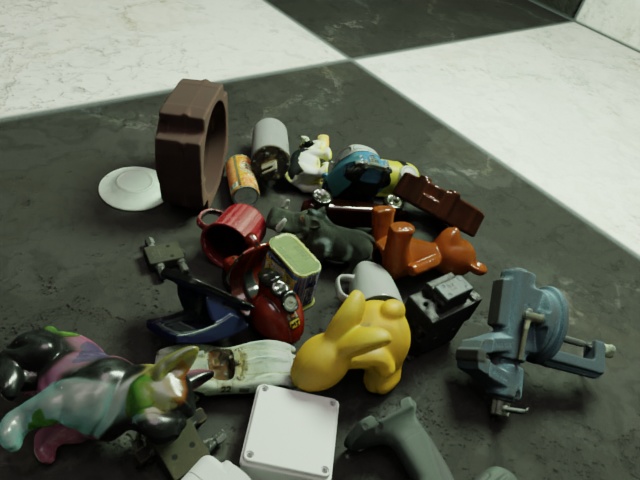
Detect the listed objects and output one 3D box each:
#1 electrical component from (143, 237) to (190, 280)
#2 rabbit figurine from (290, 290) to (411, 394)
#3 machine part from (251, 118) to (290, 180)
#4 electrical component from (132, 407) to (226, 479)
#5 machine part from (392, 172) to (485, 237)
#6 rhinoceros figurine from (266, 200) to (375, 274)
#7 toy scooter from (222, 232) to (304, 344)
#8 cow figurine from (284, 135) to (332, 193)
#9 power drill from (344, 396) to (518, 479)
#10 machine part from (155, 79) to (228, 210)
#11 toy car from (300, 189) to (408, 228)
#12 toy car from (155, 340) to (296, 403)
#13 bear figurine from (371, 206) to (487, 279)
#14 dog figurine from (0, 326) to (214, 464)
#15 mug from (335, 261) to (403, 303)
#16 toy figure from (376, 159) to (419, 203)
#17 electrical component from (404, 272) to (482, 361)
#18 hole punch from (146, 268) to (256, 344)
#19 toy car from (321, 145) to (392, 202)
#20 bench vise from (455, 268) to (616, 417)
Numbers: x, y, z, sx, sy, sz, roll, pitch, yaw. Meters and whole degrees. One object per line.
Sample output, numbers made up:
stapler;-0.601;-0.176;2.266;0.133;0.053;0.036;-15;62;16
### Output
electrical component;-0.254;0.026;0.884;0.063;0.021;0.094;-13;47;-28
rabbit figurine;0.043;0.150;0.726;0.173;0.162;0.122;-15;59;-33
machine part;-0.101;-0.188;1.097;0.079;0.079;0.243;6;28;-9
electrical component;-0.176;0.244;0.652;0.102;0.045;0.078;-36;89;-38
machine part;0.227;-0.070;1.028;0.179;0.056;0.179;29;6;-3
rhinoceros figurine;-0.002;-0.003;0.920;0.190;0.112;0.073;19;43;-6
toy scooter;-0.085;0.066;0.802;0.075;0.135;0.184;-23;55;-36
cow figurine;-0.026;-0.165;1.129;0.098;0.068;0.167;6;41;0
power drill;0.118;0.302;0.639;0.232;0.085;0.207;-17;46;-33
machine part;-0.229;-0.172;0.974;0.087;0.201;0.201;9;42;0
toy car;0.063;-0.051;1.005;0.202;0.089;0.053;2;47;-11
toy car;-0.121;0.176;0.729;0.202;0.056;0.074;0;43;-14
bear figurine;0.194;0.009;0.948;0.196;0.131;0.120;-5;27;-12
dog figurine;-0.243;0.162;0.632;0.219;0.108;0.192;-19;52;-9
mug;0.073;0.083;0.871;0.109;0.080;0.107;13;32;-14
toy figure;0.120;-0.138;1.125;0.180;0.082;0.089;8;39;-3
electrical component;0.180;0.112;0.824;0.115;0.134;0.058;-21;54;-32
hole punch;-0.170;0.103;0.755;0.115;0.142;0.092;26;75;-37
toy car;0.065;-0.128;1.023;0.109;0.161;0.103;7;63;-21
bench vise;0.333;0.163;0.802;0.241;0.129;0.223;16;64;-11
